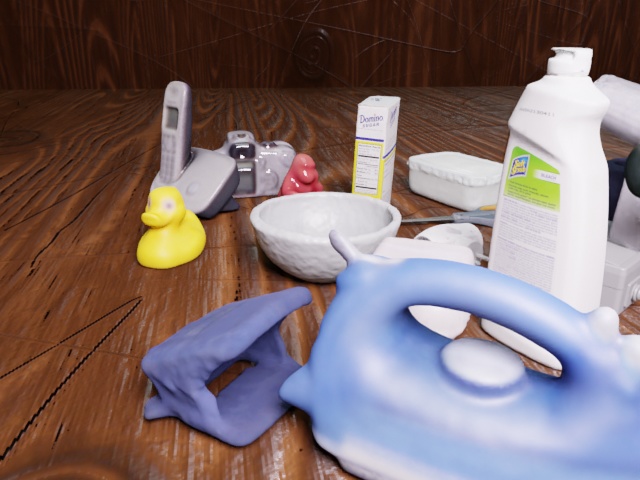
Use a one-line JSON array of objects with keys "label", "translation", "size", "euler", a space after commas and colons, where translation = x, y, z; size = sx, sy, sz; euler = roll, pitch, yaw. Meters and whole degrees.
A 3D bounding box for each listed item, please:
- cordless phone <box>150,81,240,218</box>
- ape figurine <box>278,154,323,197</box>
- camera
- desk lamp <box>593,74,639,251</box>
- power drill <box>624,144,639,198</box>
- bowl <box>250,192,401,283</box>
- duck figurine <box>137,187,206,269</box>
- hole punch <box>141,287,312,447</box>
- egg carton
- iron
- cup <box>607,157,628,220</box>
[{"label": "cordless phone", "translation": [-0.185, -0.132, 0.833], "size": [0.147, 0.185, 0.094], "euler": [17, 26, 36]}, {"label": "ape figurine", "translation": [-0.026, -0.078, 0.828], "size": [0.078, 0.092, 0.075], "euler": [-16, 27, -37]}, {"label": "camera", "translation": [-0.118, -0.137, 0.967], "size": [0.143, 0.101, 0.136], "euler": [-4, 21, -13]}, {"label": "desk lamp", "translation": [0.376, -0.080, 0.676], "size": [0.118, 0.214, 0.202], "euler": [-16, 26, -37]}, {"label": "power drill", "translation": [0.397, -0.023, 0.532], "size": [0.229, 0.208, 0.075], "euler": [1, 21, 0]}, {"label": "bowl", "translation": [0.006, 0.002, 0.641], "size": [0.167, 0.075, 0.167], "euler": [1, 21, 0]}, {"label": "duck figurine", "translation": [-0.179, -0.023, 0.685], "size": [0.077, 0.086, 0.105], "euler": [6, 22, 15]}, {"label": "hole punch", "translation": [-0.067, 0.078, 0.415], "size": [0.100, 0.091, 0.109], "euler": [12, 24, 27]}, {"label": "egg carton", "translation": [0.088, 0.049, 0.529], "size": [0.107, 0.069, 0.150], "euler": [8, 22, 17]}, {"label": "iron", "translation": [0.106, 0.079, 0.349], "size": [0.257, 0.141, 0.119], "euler": [11, 23, 26]}, {"label": "cup", "translation": [0.431, -0.055, 0.777], "size": [0.091, 0.095, 0.118], "euler": [4, 21, 8]}]
